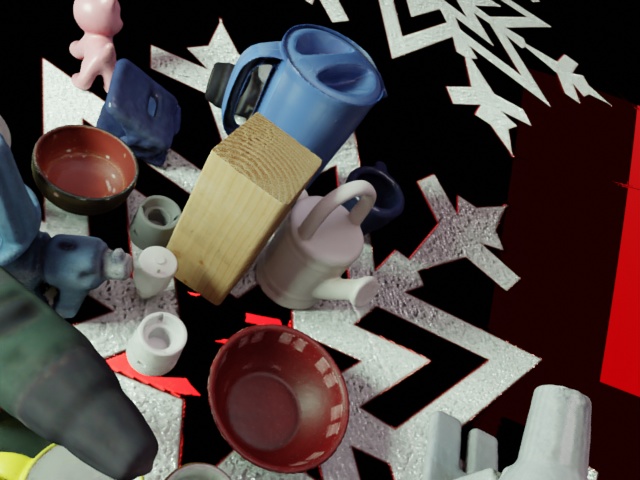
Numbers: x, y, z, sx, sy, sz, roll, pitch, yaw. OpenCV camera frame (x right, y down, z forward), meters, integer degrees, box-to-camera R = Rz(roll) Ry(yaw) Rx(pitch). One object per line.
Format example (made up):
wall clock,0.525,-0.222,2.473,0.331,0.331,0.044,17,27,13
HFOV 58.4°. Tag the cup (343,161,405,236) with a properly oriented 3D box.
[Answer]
cup,0.064,-0.055,0.842,0.092,0.094,0.118,26,46,-13

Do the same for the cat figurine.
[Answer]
cat figurine,-0.297,-0.282,0.773,0.067,0.117,0.127,-1,57,-33

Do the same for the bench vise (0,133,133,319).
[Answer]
bench vise,-0.273,-0.024,0.514,0.208,0.219,0.121,1,56,-32

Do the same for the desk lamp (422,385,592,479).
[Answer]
desk lamp,0.200,0.253,0.602,0.118,0.213,0.203,28,46,-11

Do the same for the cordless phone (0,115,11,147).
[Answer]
cordless phone,-0.357,-0.121,0.561,0.094,0.184,0.147,9,52,-27

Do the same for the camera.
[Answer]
camera,-0.098,-0.238,0.877,0.137,0.100,0.143,16,49,-21

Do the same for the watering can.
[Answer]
watering can,0.008,0.002,0.690,0.173,0.193,0.101,43,45,5

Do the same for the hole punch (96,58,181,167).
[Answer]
hole punch,-0.230,-0.167,0.744,0.101,0.091,0.108,14,50,-23

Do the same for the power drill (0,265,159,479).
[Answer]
power drill,-0.227,0.116,0.441,0.229,0.208,0.076,44,45,6
